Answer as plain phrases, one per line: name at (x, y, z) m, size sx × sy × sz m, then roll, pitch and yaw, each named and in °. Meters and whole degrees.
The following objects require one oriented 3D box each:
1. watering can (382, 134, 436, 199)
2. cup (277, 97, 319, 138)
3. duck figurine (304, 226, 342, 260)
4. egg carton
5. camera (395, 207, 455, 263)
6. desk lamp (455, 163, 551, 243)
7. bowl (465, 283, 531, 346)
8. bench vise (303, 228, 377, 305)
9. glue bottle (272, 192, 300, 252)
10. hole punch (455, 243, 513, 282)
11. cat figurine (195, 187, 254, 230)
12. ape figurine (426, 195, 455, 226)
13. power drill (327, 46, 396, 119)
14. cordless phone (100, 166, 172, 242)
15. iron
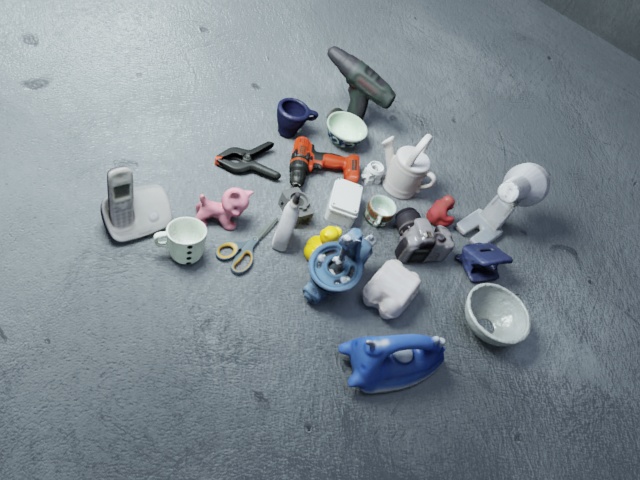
watering can at (0.241, -0.212, 1.552) m, size 0.173 × 0.194 × 0.101 m, roll 21°, pitch 48°, yaw -4°
cup at (-0.070, -0.331, 1.592) m, size 0.118 × 0.095 × 0.091 m, roll 4°, pitch 52°, yaw -19°
duck figurine at (0.013, 0.005, 1.362) m, size 0.077 × 0.086 × 0.105 m, roll 44°, pitch 51°, yaw 15°
egg carton at (0.169, 0.116, 1.346) m, size 0.107 × 0.069 × 0.150 m, roll 37°, pitch 49°, yaw 9°
camera at (0.259, -0.021, 1.469) m, size 0.143 × 0.100 × 0.136 m, roll -1°, pitch 54°, yaw -22°
desk lamp at (0.502, -0.099, 1.550) m, size 0.204 × 0.213 × 0.117 m, roll -29°, pitch 68°, yaw -36°
bowl at (0.414, 0.191, 1.377) m, size 0.168 × 0.074 × 0.167 m, roll 11°, pitch 50°, yaw -13°
bench vise at (0.054, 0.025, 1.273) m, size 0.121 × 0.219 × 0.208 m, roll 29°, pitch 48°, yaw 3°
glue bottle at (-0.071, -0.051, 1.316) m, size 0.037 × 0.173 × 0.078 m, roll 17°, pitch 49°, yaw -8°
hole punch at (0.425, 0.046, 1.486) m, size 0.109 × 0.091 × 0.101 m, roll -5°, pitch 55°, yaw -25°
cat figurine at (-0.219, -0.084, 1.321) m, size 0.128 × 0.117 × 0.067 m, roll 4°, pitch 52°, yaw -18°
ape figurine at (0.335, -0.084, 1.554) m, size 0.076 × 0.092 × 0.077 m, roll 4°, pitch 52°, yaw -18°
power drill at (0.095, -0.422, 1.653) m, size 0.229 × 0.208 × 0.076 m, roll 30°, pitch 48°, yaw 3°
cordless phone at (-0.387, -0.090, 1.216) m, size 0.148 × 0.185 × 0.094 m, roll -25°, pitch 65°, yaw -34°
iron at (0.178, 0.236, 1.205) m, size 0.259 × 0.141 × 0.118 m, roll -2°, pitch 54°, yaw -23°
